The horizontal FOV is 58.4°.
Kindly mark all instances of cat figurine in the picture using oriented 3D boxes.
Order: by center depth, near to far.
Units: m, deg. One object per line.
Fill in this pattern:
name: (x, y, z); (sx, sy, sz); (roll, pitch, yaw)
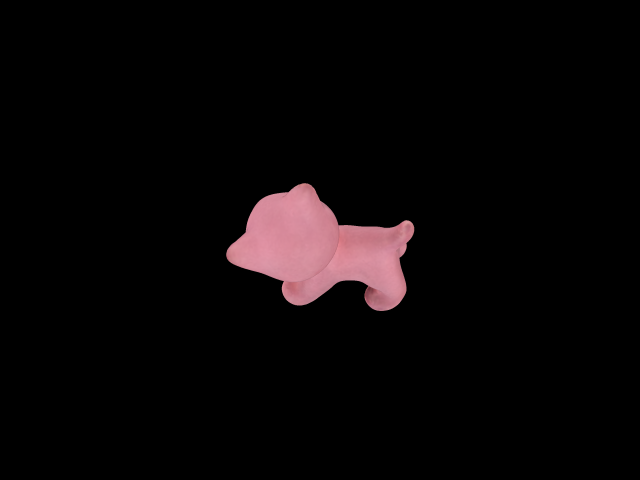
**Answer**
cat figurine: (0.004, 0.001, 0.400); (0.128, 0.118, 0.067); (0, 66, 0)
